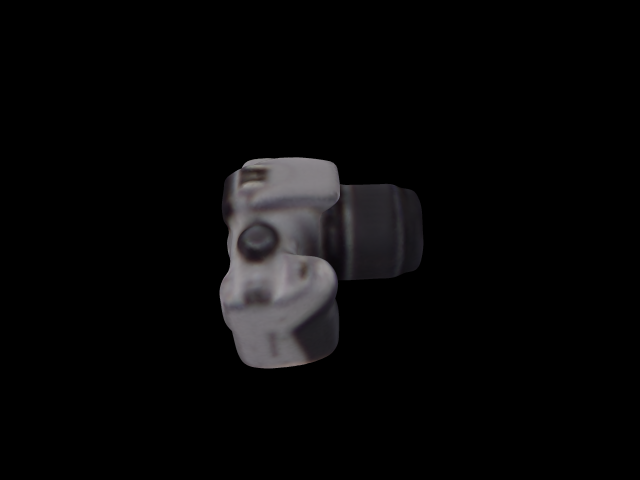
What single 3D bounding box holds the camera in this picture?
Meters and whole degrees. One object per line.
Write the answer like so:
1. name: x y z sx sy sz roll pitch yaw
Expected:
1. camera: 0.004 0.001 0.400 0.137 0.101 0.143 -2 50 -2
